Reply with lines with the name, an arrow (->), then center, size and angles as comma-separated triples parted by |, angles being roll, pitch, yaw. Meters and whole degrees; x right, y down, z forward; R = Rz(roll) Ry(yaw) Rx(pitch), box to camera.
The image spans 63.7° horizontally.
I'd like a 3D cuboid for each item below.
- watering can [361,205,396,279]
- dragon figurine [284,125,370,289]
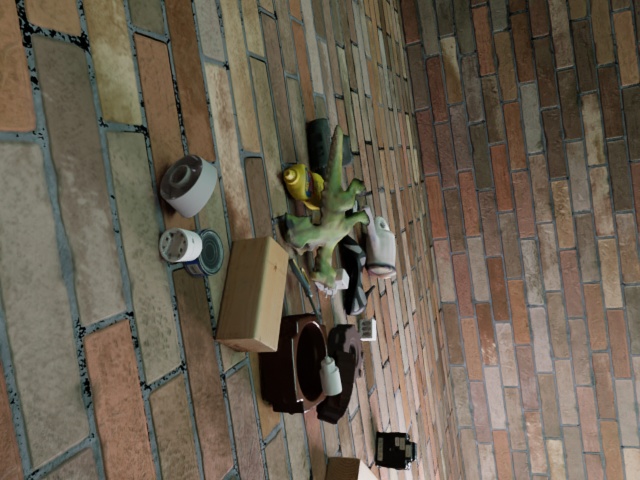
watering can -> 0.205, 0.016, 1.847 | 0.104, 0.228, 0.343 | -6, -19, 22
dragon figurine -> 0.004, -0.066, 1.320 | 0.122, 0.403, 0.246 | 9, 30, 42
